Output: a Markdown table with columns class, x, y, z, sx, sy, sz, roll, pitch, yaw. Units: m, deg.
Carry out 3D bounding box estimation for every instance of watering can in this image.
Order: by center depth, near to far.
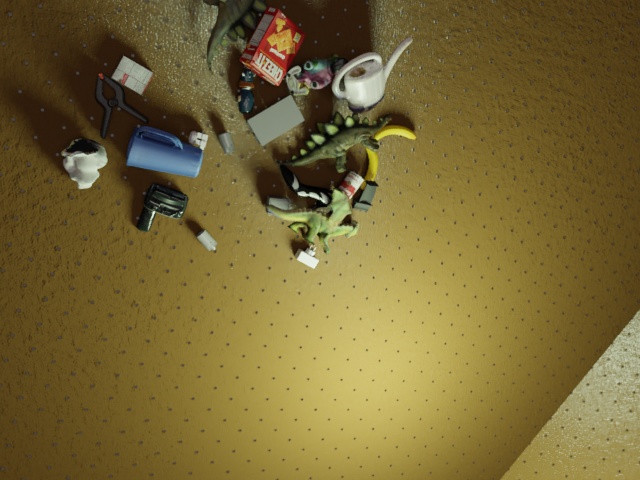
| class | x | y | z | sx | sy | sz | roll | pitch | yaw |
| --- | --- | --- | --- | --- | --- | --- | --- | --- | --- |
| watering can | 0.202 | -0.604 | 1.913 | 0.349 | 0.106 | 0.219 | -28 | -37 | -10 |

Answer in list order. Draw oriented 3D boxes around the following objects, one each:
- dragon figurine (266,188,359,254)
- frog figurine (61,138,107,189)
| class | x | y | z | sx | sy | sz | roll | pitch | yaw |
| --- | --- | --- | --- | --- | --- | --- | --- | --- | --- |
| dragon figurine | 0.006 | -0.099 | 1.964 | 0.404 | 0.243 | 0.124 | 39 | 0 | -39 |
| frog figurine | -0.784 | -0.256 | 1.730 | 0.138 | 0.125 | 0.155 | -19 | -37 | -21 |
